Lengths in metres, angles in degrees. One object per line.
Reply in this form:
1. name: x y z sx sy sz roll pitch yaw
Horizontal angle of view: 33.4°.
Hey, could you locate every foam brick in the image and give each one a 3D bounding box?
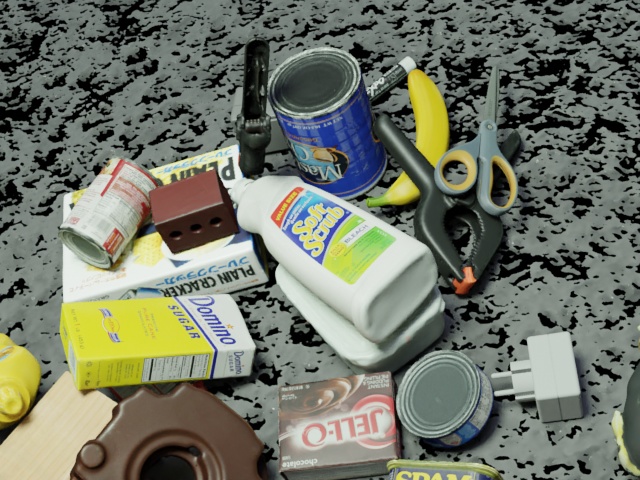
1. foam brick: -0.132 -0.030 1.108 0.078 0.053 0.051 -19 52 4

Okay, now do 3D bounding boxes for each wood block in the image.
1. wood block: -0.261 0.241 1.006 0.090 0.091 0.206 25 64 32

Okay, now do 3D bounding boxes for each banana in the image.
1. banana: 0.110 -0.109 1.178 0.069 0.037 0.197 22 58 -3

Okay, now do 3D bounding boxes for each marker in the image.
1. marker: 0.064 -0.176 1.266 0.121 0.020 0.020 -39 52 -12

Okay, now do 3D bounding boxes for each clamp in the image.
1. clamp: -0.068 -0.127 1.096 0.039 0.171 0.120 7 75 -7
2. clamp: 0.150 -0.042 1.108 0.164 0.036 0.210 -1 60 -14

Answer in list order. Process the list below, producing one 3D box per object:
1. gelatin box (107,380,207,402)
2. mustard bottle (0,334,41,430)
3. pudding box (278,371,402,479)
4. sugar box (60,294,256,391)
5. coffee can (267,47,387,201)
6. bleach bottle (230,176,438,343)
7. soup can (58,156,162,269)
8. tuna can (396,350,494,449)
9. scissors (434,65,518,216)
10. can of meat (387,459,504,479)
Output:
1. gelatin box: -0.166 0.150 1.085 0.073 0.030 0.089 -41 52 -16
2. mustard bottle: -0.325 0.147 1.062 0.096 0.058 0.192 -44 20 -18
3. pudding box: 0.018 0.176 0.997 0.113 0.039 0.090 -10 52 11
4. sugar box: -0.160 0.098 1.053 0.176 0.048 0.093 -5 36 -22
5. coffee can: 0.010 -0.124 1.165 0.103 0.140 0.103 -9 51 11
6. bleach bottle: -0.007 0.001 1.044 0.102 0.068 0.251 -43 47 -19
7. soup can: -0.221 -0.029 1.127 0.069 0.068 0.102 16 61 28
8. tuna can: 0.115 0.146 0.976 0.086 0.033 0.086 -21 50 27
9. scissors: 0.160 -0.112 1.123 0.096 0.016 0.202 4 56 -13
10. can of meat: 0.101 0.238 0.907 0.102 0.057 0.084 -3 55 27
